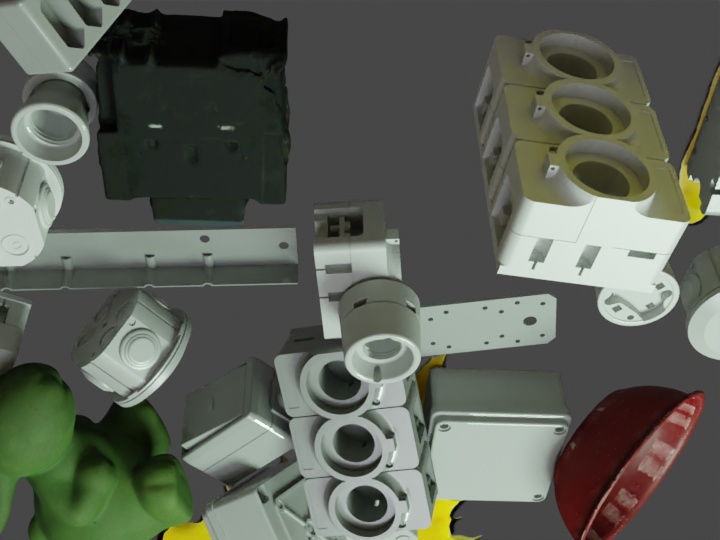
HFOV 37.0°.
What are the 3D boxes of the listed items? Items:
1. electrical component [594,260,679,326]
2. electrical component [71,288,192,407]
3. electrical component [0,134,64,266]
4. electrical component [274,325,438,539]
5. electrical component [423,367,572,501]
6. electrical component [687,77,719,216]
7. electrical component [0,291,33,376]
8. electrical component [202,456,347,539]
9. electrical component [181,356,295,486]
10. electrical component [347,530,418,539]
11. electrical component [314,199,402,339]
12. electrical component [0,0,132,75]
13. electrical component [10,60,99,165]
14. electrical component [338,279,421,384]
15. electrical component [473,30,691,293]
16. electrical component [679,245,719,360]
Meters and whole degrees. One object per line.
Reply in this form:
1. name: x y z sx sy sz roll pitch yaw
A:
1. electrical component: 0.189 0.003 0.749 0.055 0.047 0.055 -1 134 -1
2. electrical component: -0.162 0.053 0.766 0.080 0.080 0.051 -34 120 27
3. electrical component: -0.235 -0.043 0.690 0.080 0.051 0.080 -1 134 -1
4. electrical component: -0.001 0.118 0.798 0.089 0.061 0.150 -8 107 13
5. electrical component: 0.104 0.133 0.867 0.109 0.056 0.108 2 134 -4
6. electrical component: 0.248 -0.080 0.668 0.056 0.050 0.089 3 134 -4
7. electrical component: -0.346 0.050 0.771 0.186 0.060 0.105 18 131 -18
8. electrical component: -0.062 0.216 0.863 0.056 0.109 0.108 -26 87 21
9. electrical component: -0.090 0.114 0.838 0.096 0.061 0.061 -35 126 28
10. electrical component: -0.006 0.214 0.948 0.100 0.048 0.100 -29 128 23
11. electrical component: 0.000 0.000 0.739 0.056 0.050 0.089 -3 134 2
12. electrical component: -0.178 -0.145 0.589 0.077 0.065 0.047 4 142 36
13. electrical component: -0.179 -0.096 0.637 0.045 0.055 0.045 -1 134 -1
14. electrical component: 0.014 0.042 0.710 0.055 0.047 0.055 -1 135 -1
15. electrical component: 0.120 -0.067 0.608 0.089 0.150 0.061 7 135 -8
16. electrical component: 0.270 0.023 0.768 0.080 0.051 0.080 -1 134 -1
